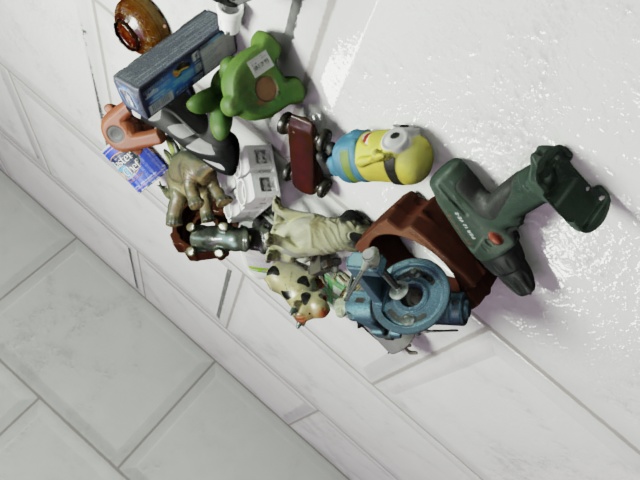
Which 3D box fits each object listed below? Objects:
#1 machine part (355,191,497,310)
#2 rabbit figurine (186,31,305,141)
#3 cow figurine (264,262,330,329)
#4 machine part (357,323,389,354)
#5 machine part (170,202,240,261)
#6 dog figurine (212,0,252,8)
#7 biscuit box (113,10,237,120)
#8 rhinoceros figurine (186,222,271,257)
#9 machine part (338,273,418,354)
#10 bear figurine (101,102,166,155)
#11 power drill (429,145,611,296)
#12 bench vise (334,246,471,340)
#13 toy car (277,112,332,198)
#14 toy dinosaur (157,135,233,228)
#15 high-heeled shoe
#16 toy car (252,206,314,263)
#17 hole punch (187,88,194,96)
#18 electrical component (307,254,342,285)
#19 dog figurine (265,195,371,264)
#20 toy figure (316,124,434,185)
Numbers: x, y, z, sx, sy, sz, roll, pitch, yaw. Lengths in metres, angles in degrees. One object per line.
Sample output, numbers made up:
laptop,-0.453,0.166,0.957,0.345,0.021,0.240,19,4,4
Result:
machine part,0.173,0.029,0.881,0.201,0.087,0.201,44,153,1
rabbit figurine,-0.126,-0.233,0.857,0.121,0.159,0.170,47,170,-30
cow figurine,-0.053,0.118,1.236,0.195,0.127,0.085,31,154,36
machine part,0.127,0.203,1.248,0.139,0.039,0.084,41,148,6
machine part,-0.274,-0.029,1.296,0.179,0.179,0.056,33,155,18
dog figurine,-0.157,-0.418,0.657,0.219,0.108,0.191,42,156,11
biscuit box,-0.221,-0.274,0.835,0.063,0.203,0.059,33,153,22
rhinoceros figurine,-0.190,0.001,1.126,0.190,0.073,0.112,0,177,17
machine part,0.122,0.159,1.146,0.243,0.079,0.079,47,153,-11
bear figurine,-0.391,-0.262,1.177,0.132,0.196,0.120,-21,111,16
power drill,0.263,-0.027,0.699,0.232,0.086,0.207,48,160,-5
bench vise,0.098,0.075,0.800,0.224,0.129,0.240,10,157,36
toy car,-0.023,-0.146,0.922,0.089,0.053,0.202,28,154,16
toy dinosaur,-0.286,-0.131,1.168,0.471,0.105,0.198,-20,75,56
high-heeled shoe,-0.249,-0.193,0.976,0.249,0.086,0.145,12,130,35
toy car,-0.089,-0.023,1.171,0.202,0.056,0.073,40,149,29
hole punch,-0.323,-0.300,1.067,0.116,0.092,0.142,26,152,37
electrical component,0.006,0.051,1.163,0.045,0.078,0.102,7,156,-25
dog figurine,-0.003,0.000,1.027,0.191,0.121,0.172,10,171,-2
toy figure,0.082,-0.121,0.791,0.180,0.082,0.089,-2,149,45
